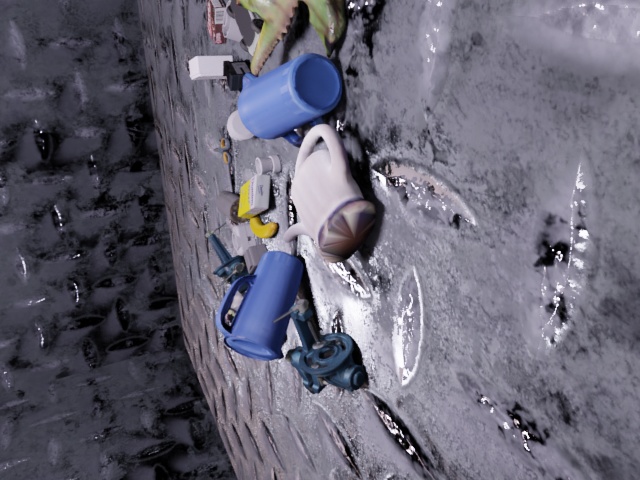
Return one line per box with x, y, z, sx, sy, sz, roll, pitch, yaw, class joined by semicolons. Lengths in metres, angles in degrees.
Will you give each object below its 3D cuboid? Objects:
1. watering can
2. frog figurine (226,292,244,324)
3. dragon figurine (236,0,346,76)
0.003;-0.049;0.975;0.104;0.229;0.339;-11;-38;-24;watering can
-0.247;0.230;1.713;0.122;0.135;0.163;-22;22;20;frog figurine
-0.044;-0.421;0.928;0.123;0.247;0.400;-20;-34;-27;dragon figurine
